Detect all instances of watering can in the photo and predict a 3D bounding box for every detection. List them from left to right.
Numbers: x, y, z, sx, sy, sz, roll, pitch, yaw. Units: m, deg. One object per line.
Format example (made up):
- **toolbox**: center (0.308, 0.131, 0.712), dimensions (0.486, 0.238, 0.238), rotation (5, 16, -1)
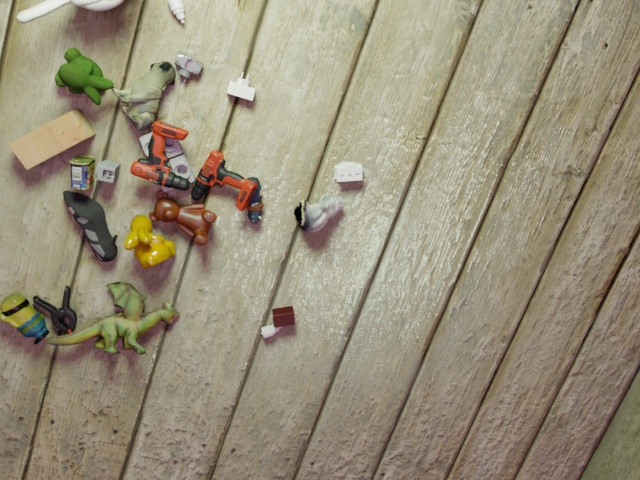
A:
- **watering can**: center (-0.630, -0.672, 1.392), dimensions (0.348, 0.229, 0.101), rotation (-18, 128, -4)

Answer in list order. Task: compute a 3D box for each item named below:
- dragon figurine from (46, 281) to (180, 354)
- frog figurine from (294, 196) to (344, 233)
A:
- **dragon figurine**: center (-0.689, 0.260, 1.744), dimensions (0.410, 0.122, 0.243), rotation (9, 88, -15)
- **frog figurine**: center (0.005, -0.088, 1.747), dimensions (0.160, 0.125, 0.134), rotation (-2, 141, -19)
